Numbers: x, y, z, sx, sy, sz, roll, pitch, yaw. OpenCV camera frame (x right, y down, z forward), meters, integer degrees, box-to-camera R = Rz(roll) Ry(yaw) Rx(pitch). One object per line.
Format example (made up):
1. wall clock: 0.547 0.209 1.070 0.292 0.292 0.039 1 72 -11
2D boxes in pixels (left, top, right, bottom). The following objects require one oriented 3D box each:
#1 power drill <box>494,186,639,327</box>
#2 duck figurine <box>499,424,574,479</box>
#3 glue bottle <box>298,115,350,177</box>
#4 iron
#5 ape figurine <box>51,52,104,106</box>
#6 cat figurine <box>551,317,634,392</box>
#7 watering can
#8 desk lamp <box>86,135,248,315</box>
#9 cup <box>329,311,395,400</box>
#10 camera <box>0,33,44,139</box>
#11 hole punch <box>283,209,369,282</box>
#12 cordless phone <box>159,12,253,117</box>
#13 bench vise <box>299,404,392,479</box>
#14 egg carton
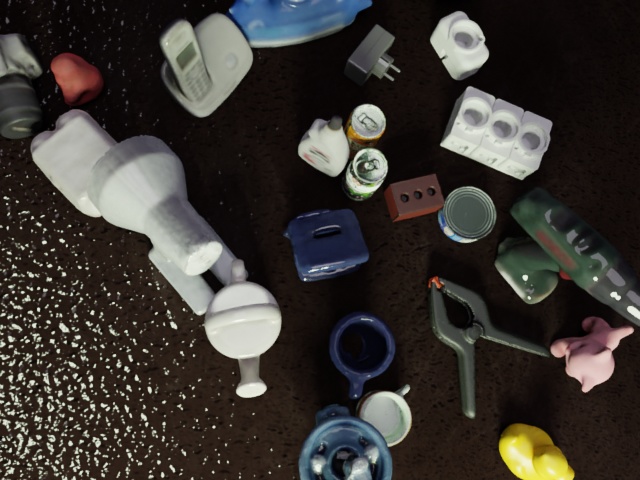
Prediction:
1. power drill: 0.344 0.034 0.817 0.076 0.208 0.229 -39 86 -12
2. duck figurine: 0.316 0.312 0.824 0.104 0.086 0.077 37 77 1
3. glue bottle: 0.011 -0.143 0.826 0.078 0.173 0.037 29 77 -1
4. iron: -0.044 -0.385 0.880 0.258 0.141 0.118 -24 83 -11
5. ape figurine: -0.363 -0.242 0.838 0.076 0.092 0.078 6 79 -6
6. cat figurine: 0.408 0.166 0.847 0.128 0.117 0.067 -34 85 -12
7. watering can: -0.097 0.113 0.754 0.101 0.194 0.173 -29 84 -11
8. desk lamp: -0.190 -0.015 0.756 0.118 0.213 0.203 -41 86 -12
9. cup: 0.051 0.164 0.814 0.092 0.095 0.118 9 79 -5
10. camera: -0.467 -0.215 0.816 0.143 0.100 0.137 -23 83 -11
11. hole punch: 0.008 0.003 0.840 0.109 0.091 0.101 -12 81 -9
12. cordless phone: -0.167 -0.274 0.821 0.094 0.185 0.148 35 77 1
13. bench vise: 0.052 0.320 0.721 0.121 0.219 0.207 -25 83 -11
14. egg carton: -0.339 -0.111 0.828 0.150 0.069 0.107 44 78 2
